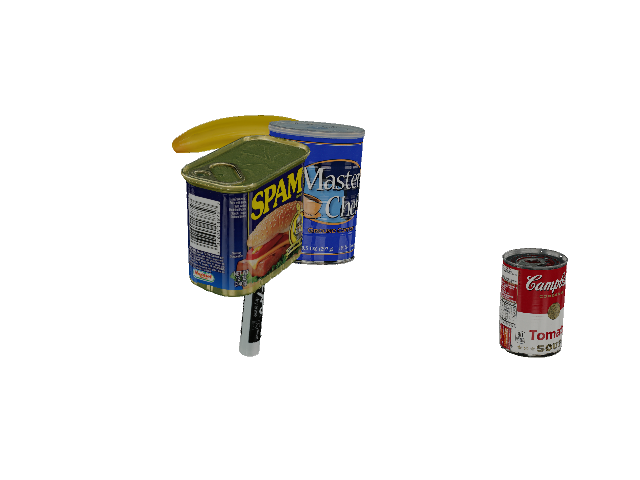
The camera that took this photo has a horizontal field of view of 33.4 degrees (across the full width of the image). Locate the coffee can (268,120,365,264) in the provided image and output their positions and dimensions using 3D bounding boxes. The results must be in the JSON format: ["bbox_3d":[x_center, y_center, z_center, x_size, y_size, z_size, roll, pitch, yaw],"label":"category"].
[{"bbox_3d":[-0.009,-0.053,1.144,0.103,0.140,0.103,4,11,-1],"label":"coffee can"}]

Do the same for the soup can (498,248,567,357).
[{"bbox_3d":[0.226,0.066,1.140,0.068,0.102,0.068,0,16,0],"label":"soup can"}]

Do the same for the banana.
[{"bbox_3d":[-0.084,-0.128,1.319,0.198,0.037,0.069,6,40,16],"label":"banana"}]

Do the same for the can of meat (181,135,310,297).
[{"bbox_3d":[-0.051,-0.018,0.750,0.058,0.084,0.101,15,27,25],"label":"can of meat"}]

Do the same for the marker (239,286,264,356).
[{"bbox_3d":[-0.059,0.049,0.951,0.020,0.121,0.020,5,28,-3],"label":"marker"}]
